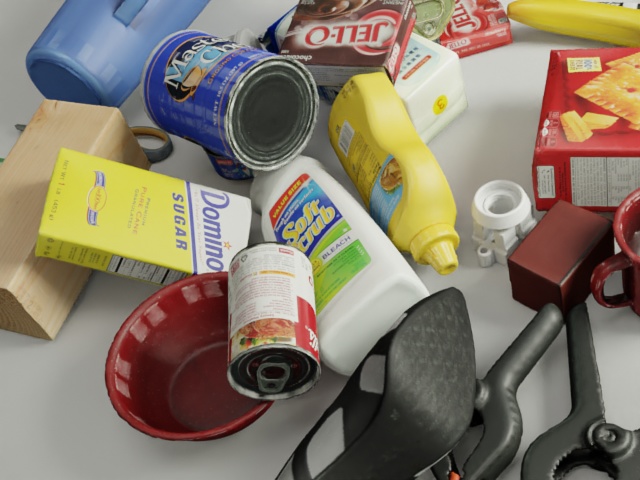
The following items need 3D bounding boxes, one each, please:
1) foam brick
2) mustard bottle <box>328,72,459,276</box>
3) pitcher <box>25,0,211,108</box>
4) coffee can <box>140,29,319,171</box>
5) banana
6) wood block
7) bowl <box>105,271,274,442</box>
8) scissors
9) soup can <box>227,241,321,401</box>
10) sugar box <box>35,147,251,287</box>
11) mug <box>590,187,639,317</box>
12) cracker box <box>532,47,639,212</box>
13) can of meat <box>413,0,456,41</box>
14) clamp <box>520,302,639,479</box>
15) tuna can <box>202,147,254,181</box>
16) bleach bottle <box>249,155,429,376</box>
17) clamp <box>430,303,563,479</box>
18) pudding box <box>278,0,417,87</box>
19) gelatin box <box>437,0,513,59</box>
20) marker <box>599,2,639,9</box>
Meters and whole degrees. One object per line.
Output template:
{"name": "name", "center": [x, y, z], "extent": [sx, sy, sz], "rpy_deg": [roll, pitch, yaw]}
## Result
{"name": "foam brick", "center": [0.193, 0.017, 0.852], "extent": [0.051, 0.053, 0.078], "rpy_deg": [27, 61, 34]}
{"name": "mustard bottle", "center": [0.068, -0.048, 0.916], "extent": [0.058, 0.096, 0.192], "rpy_deg": [-10, 54, -23]}
{"name": "pitcher", "center": [-0.207, -0.251, 1.160], "extent": [0.145, 0.149, 0.242], "rpy_deg": [17, 60, 23]}
{"name": "coffee can", "center": [-0.084, -0.129, 0.971], "extent": [0.102, 0.102, 0.141], "rpy_deg": [-43, 41, -20]}
{"name": "banana", "center": [0.277, -0.206, 1.020], "extent": [0.198, 0.037, 0.069], "rpy_deg": [22, 18, 35]}
{"name": "wood block", "center": [-0.253, -0.022, 0.992], "extent": [0.091, 0.090, 0.206], "rpy_deg": [9, 58, 25]}
{"name": "bowl", "center": [-0.089, 0.104, 0.863], "extent": [0.162, 0.055, 0.162], "rpy_deg": [-9, 48, 10]}
{"name": "scissors", "center": [-0.250, -0.088, 1.112], "extent": [0.202, 0.016, 0.096], "rpy_deg": [2, 50, 19]}
{"name": "soup can", "center": [-0.036, 0.060, 0.801], "extent": [0.068, 0.068, 0.102], "rpy_deg": [-12, 47, 8]}
{"name": "sugar box", "center": [-0.150, -0.012, 0.927], "extent": [0.176, 0.048, 0.093], "rpy_deg": [13, 57, -13]}
{"name": "mug", "center": [0.260, 0.019, 0.809], "extent": [0.117, 0.081, 0.093], "rpy_deg": [-24, 47, -4]}
{"name": "cracker box", "center": [0.293, -0.097, 0.892], "extent": [0.214, 0.072, 0.164], "rpy_deg": [1, 40, 19]}
{"name": "can of meat", "center": [0.071, -0.245, 1.069], "extent": [0.057, 0.102, 0.084], "rpy_deg": [-60, 27, 0]}
{"name": "clamp", "center": [0.213, 0.145, 0.743], "extent": [0.165, 0.036, 0.209], "rpy_deg": [17, 56, 31]}
{"name": "tuna can", "center": [-0.071, -0.097, 1.043], "extent": [0.086, 0.033, 0.086], "rpy_deg": [-14, 41, 12]}
{"name": "bleach bottle", "center": [-0.006, 0.001, 0.920], "extent": [0.102, 0.068, 0.251], "rpy_deg": [-44, 42, 5]}
{"name": "clamp", "center": [0.107, 0.117, 0.802], "extent": [0.120, 0.039, 0.171], "rpy_deg": [-3, 49, 38]}
{"name": "pudding box", "center": [0.025, -0.186, 0.990], "extent": [0.114, 0.039, 0.090], "rpy_deg": [4, 58, 25]}
{"name": "gelatin box", "center": [0.152, -0.228, 1.097], "extent": [0.073, 0.030, 0.089], "rpy_deg": [-14, 47, 6]}
{"name": "marker", "center": [0.283, -0.228, 1.062], "extent": [0.121, 0.020, 0.020], "rpy_deg": [5, 52, 22]}
